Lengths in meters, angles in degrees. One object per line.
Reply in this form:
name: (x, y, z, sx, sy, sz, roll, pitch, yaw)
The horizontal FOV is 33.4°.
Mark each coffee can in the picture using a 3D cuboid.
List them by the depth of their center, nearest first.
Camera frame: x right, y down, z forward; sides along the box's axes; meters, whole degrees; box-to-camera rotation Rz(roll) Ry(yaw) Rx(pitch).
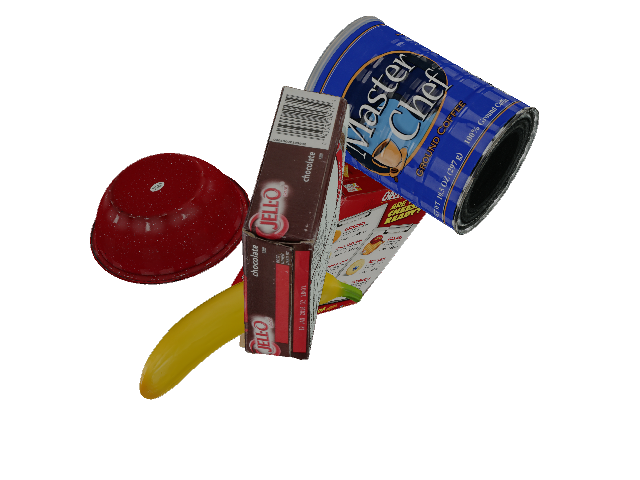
coffee can: (0.069, -0.083, 0.766, 0.140, 0.103, 0.102, 34, 13, 20)

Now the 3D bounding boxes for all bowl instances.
bowl: (-0.151, -0.034, 1.026, 0.162, 0.162, 0.055, 0, -44, 12)

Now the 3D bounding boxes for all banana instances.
banana: (-0.066, 0.067, 0.838, 0.198, 0.069, 0.037, -24, 35, 6)

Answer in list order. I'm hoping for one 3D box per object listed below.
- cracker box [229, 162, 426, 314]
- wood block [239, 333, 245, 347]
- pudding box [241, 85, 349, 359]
cracker box: (0.016, -0.006, 1.139, 0.163, 0.072, 0.214, -13, -34, -43)
wood block: (-0.052, 0.041, 1.451, 0.090, 0.206, 0.090, 9, 22, 6)
pudding box: (-0.013, -0.009, 0.550, 0.039, 0.113, 0.090, 10, -43, 5)
